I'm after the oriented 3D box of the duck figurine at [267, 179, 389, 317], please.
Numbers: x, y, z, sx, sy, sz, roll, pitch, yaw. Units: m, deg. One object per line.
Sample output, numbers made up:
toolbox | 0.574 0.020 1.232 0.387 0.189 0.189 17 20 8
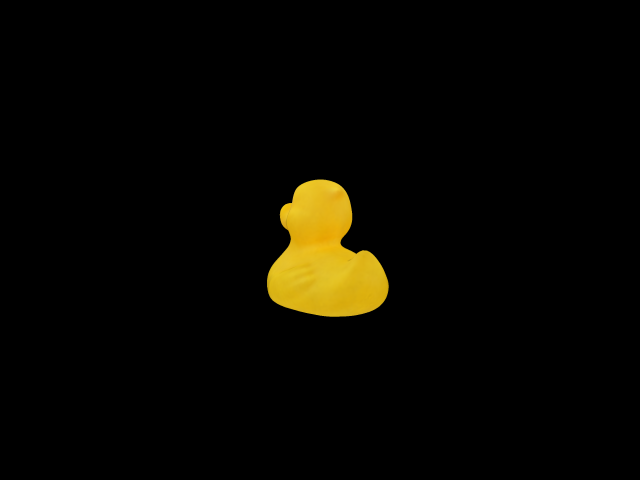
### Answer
duck figurine | 0.004 0.001 0.400 0.078 0.086 0.104 -8 14 -35
